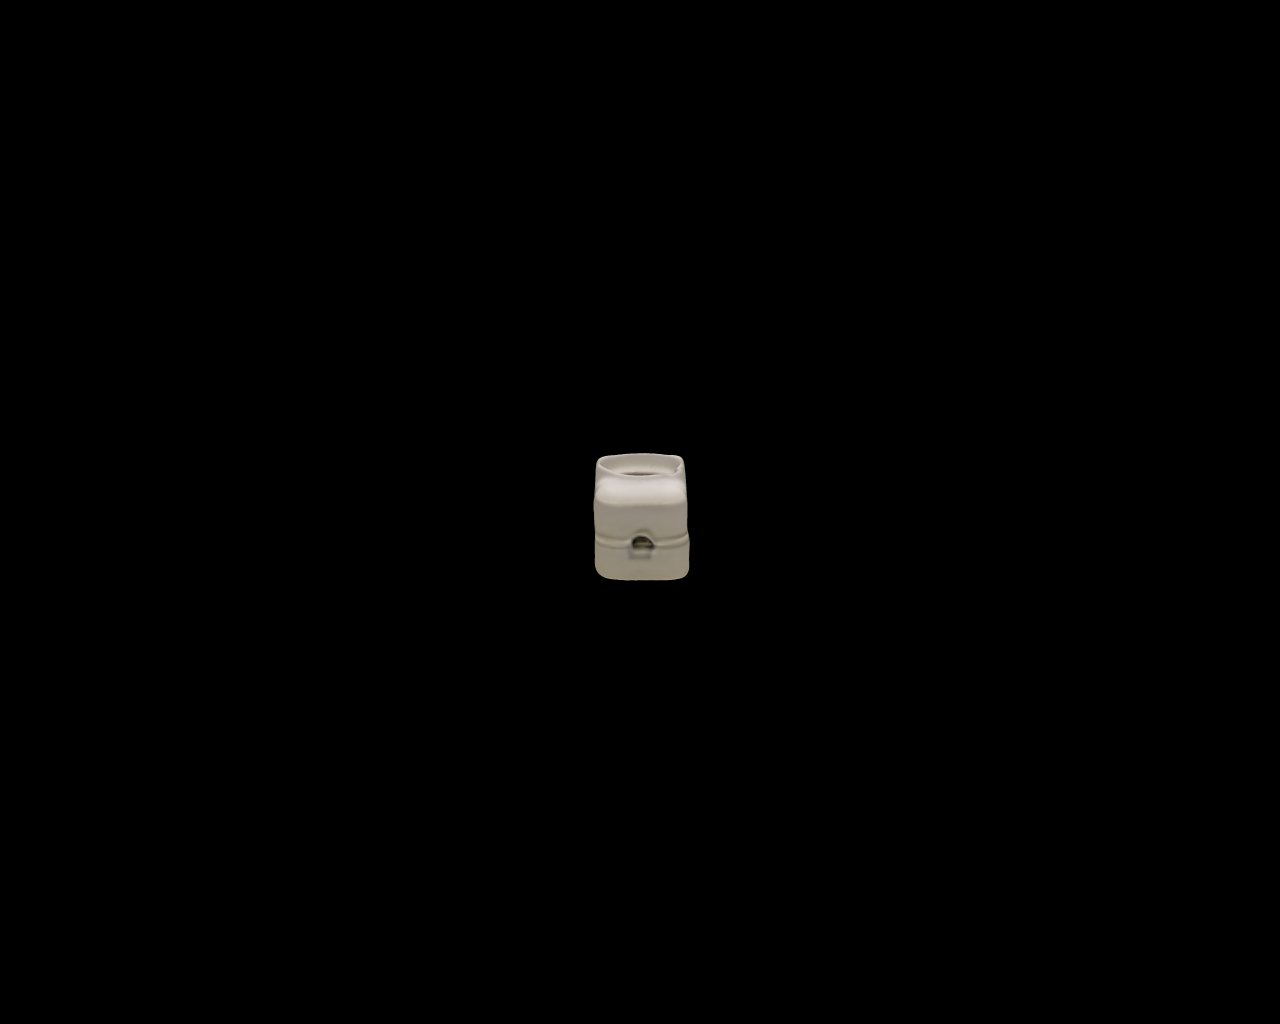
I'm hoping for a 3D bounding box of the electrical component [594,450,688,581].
[{"bbox_3d":[0.001,-0.003,0.650,0.054,0.059,0.095,0,17,0],"label":"electrical component"}]
